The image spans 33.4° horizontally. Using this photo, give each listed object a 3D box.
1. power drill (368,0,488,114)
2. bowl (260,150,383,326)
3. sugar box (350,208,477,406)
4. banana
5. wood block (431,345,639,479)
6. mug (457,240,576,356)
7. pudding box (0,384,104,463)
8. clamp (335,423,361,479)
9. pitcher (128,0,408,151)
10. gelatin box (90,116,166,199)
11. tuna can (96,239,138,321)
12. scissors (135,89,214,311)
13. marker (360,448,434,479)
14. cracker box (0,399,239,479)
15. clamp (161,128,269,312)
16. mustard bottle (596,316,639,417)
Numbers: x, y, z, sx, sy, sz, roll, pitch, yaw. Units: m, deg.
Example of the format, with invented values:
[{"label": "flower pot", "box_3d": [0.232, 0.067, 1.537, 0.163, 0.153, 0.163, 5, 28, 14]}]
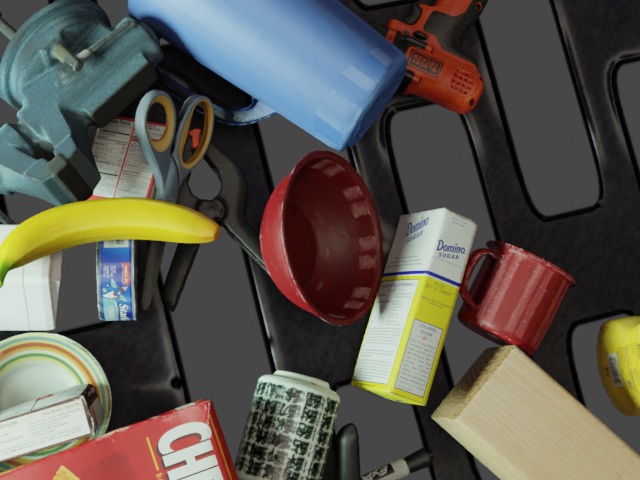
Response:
[{"label": "power drill", "box_3d": [0.099, -0.237, 1.060, 0.184, 0.057, 0.187, 24, 81, -6]}, {"label": "bowl", "box_3d": [-0.006, 0.001, 0.983, 0.055, 0.161, 0.162, -9, 81, 34]}, {"label": "sugar box", "box_3d": [0.087, 0.061, 0.992, 0.048, 0.093, 0.176, 24, 78, -19]}, {"label": "banana", "box_3d": [-0.187, -0.005, 0.908, 0.197, 0.037, 0.070, -14, 63, -20]}, {"label": "wood block", "box_3d": [0.217, 0.200, 0.996, 0.206, 0.090, 0.090, 41, 78, -2]}, {"label": "mug", "box_3d": [0.174, 0.052, 1.006, 0.117, 0.093, 0.081, 32, 82, -34]}, {"label": "pudding box", "box_3d": [-0.245, 0.159, 0.904, 0.113, 0.090, 0.039, -18, 92, -7]}, {"label": "clamp", "box_3d": [0.032, 0.282, 0.972, 0.164, 0.036, 0.210, 41, 82, -14]}, {"label": "pitcher", "box_3d": [-0.050, -0.182, 0.981, 0.243, 0.149, 0.145, 36, 67, 4]}, {"label": "gelatin box", "box_3d": [-0.178, -0.068, 0.991, 0.073, 0.030, 0.089, 11, 78, 17]}, {"label": "tuna can", "box_3d": [-0.181, 0.030, 0.959, 0.033, 0.086, 0.086, -1, 82, -8]}, {"label": "scissors", "box_3d": [-0.149, -0.046, 0.952, 0.096, 0.016, 0.201, 35, 71, -48]}, {"label": "marker", "box_3d": [0.052, 0.225, 1.001, 0.121, 0.020, 0.020, -22, 86, -12]}, {"label": "cracker box", "box_3d": [-0.166, 0.243, 0.882, 0.213, 0.072, 0.164, -18, 86, -13]}, {"label": "clamp", "box_3d": [-0.110, -0.016, 1.002, 0.120, 0.039, 0.171, -19, 79, -16]}, {"label": "mustard bottle", "box_3d": [0.319, 0.113, 0.972, 0.058, 0.192, 0.096, -9, 83, -11]}]
